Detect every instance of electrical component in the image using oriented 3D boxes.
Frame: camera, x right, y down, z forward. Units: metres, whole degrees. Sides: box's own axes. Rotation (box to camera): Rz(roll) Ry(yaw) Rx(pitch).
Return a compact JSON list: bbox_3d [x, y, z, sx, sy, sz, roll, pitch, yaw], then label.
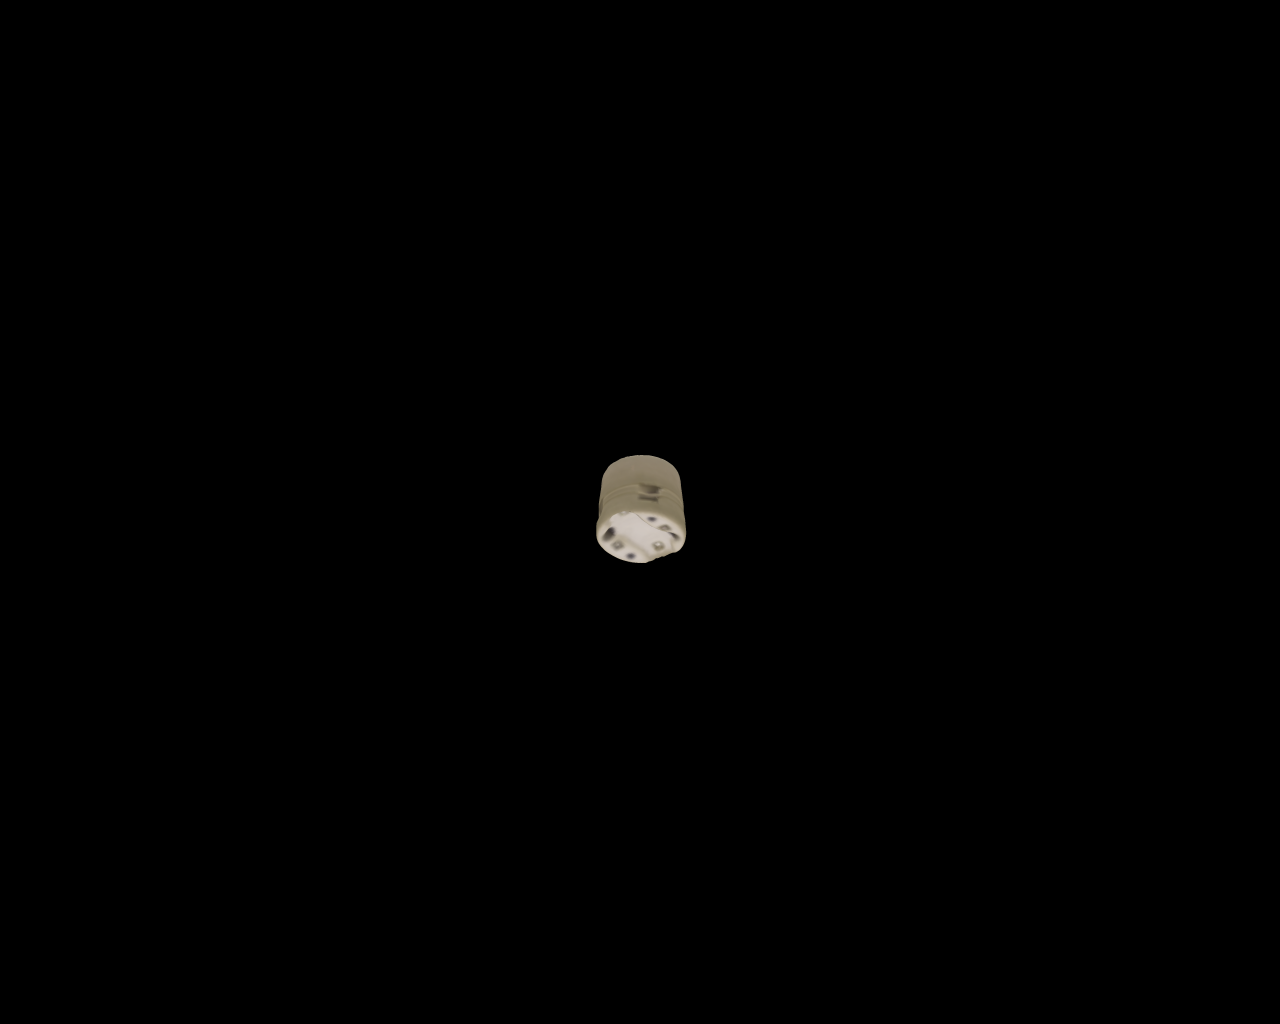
[{"bbox_3d":[0.001,-0.003,0.650,0.055,0.047,0.055,0,-37,0],"label":"electrical component"}]
